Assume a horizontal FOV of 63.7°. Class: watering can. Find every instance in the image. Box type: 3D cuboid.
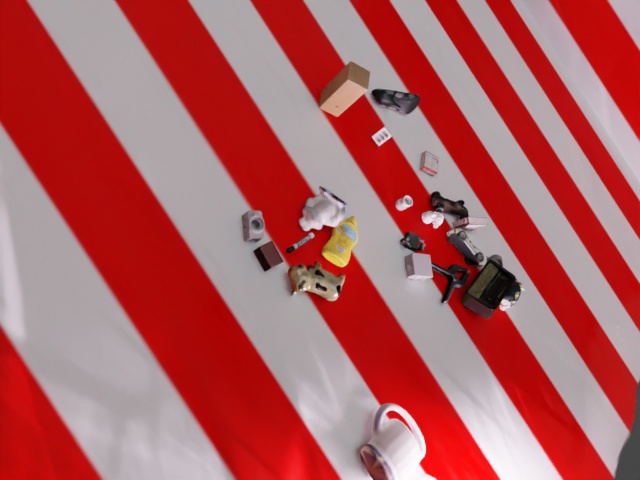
[{"bbox_3d":[0.255,0.687,1.591,0.227,0.348,0.102,-28,-3,-36],"label":"watering can"}]

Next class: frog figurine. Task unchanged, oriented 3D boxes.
[{"bbox_3d":[0.005,-0.089,1.760,0.137,0.159,0.123,37,1,-3],"label":"frog figurine"}]
